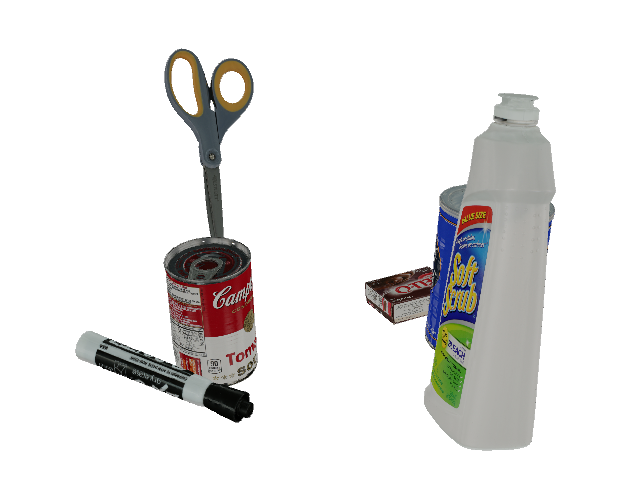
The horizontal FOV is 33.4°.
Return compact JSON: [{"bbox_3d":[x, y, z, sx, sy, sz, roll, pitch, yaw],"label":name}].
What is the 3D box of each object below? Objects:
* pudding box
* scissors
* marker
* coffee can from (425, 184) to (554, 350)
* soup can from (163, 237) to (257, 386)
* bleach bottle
[{"bbox_3d":[0.135,0.080,1.575,0.113,0.039,0.090,-15,23,-20],"label":"pudding box"},{"bbox_3d":[-0.090,-0.090,1.019,0.096,0.202,0.016,-19,-3,-25],"label":"scissors"},{"bbox_3d":[-0.094,0.082,0.645,0.121,0.020,0.020,18,7,22],"label":"marker"},{"bbox_3d":[0.153,0.030,0.978,0.103,0.140,0.103,3,21,-1],"label":"coffee can"},{"bbox_3d":[-0.086,0.058,0.850,0.068,0.102,0.068,-2,29,1],"label":"soup can"},{"bbox_3d":[0.127,0.019,0.776,0.068,0.251,0.103,1,14,-13],"label":"bleach bottle"}]
